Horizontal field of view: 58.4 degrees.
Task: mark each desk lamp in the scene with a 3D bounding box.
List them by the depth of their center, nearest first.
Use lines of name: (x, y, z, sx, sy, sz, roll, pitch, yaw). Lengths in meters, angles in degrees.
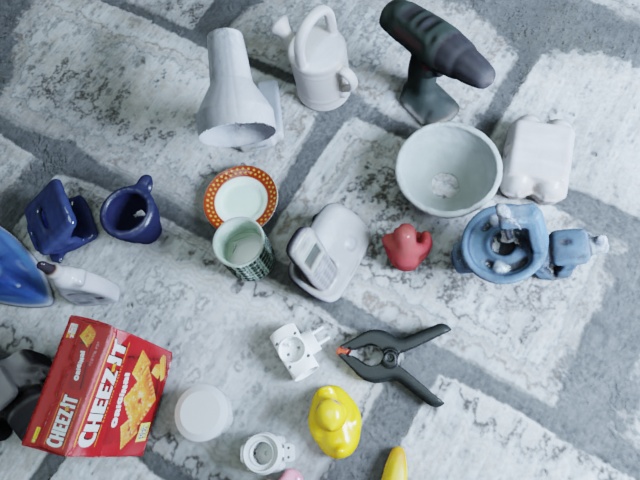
desk lamp: (-0.131, -0.225, 0.937, 0.118, 0.214, 0.203, -9, 69, 4)

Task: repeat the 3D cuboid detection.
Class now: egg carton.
egg carton: (0.347, -0.130, 0.920, 0.107, 0.069, 0.150, 11, 72, 11)

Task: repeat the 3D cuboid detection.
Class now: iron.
iron: (-0.564, 0.025, 0.937, 0.257, 0.141, 0.119, 28, 76, 16)

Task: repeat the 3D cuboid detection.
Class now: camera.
camera: (-0.461, 0.255, 0.861, 0.143, 0.101, 0.136, -44, 71, -10)

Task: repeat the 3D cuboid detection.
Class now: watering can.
watering can: (-0.010, -0.314, 0.965, 0.172, 0.194, 0.101, 16, 73, 13)

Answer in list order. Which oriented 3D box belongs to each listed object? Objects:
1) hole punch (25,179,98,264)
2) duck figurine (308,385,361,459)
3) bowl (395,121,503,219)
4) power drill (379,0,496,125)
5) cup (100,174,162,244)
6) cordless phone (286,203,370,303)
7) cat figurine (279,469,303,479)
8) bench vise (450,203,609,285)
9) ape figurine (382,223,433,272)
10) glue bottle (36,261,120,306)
hole punch: (-0.449, -0.032, 0.970, 0.101, 0.091, 0.108, -29, 69, -4)
duck figurine: (0.018, 0.255, 0.810, 0.077, 0.086, 0.104, -14, 69, 2)
bowl: (0.204, -0.102, 0.925, 0.167, 0.075, 0.167, -2, 70, 6)
power drill: (0.184, -0.273, 0.918, 0.075, 0.208, 0.229, -37, 70, -7)
cup: (-0.298, -0.043, 0.954, 0.091, 0.095, 0.118, 17, 73, 13)
cordless phone: (0.008, 0.003, 0.851, 0.094, 0.185, 0.148, 23, 74, 15)
cat figurine: (-0.039, 0.372, 0.757, 0.067, 0.118, 0.127, -31, 69, -5)
bench vise: (0.295, -0.012, 0.803, 0.207, 0.220, 0.121, -17, 69, 1)
ape figurine: (0.133, 0.004, 0.885, 0.077, 0.092, 0.076, 15, 73, 12)
glue bottle: (-0.380, 0.064, 0.883, 0.078, 0.173, 0.037, -5, 69, 6)
